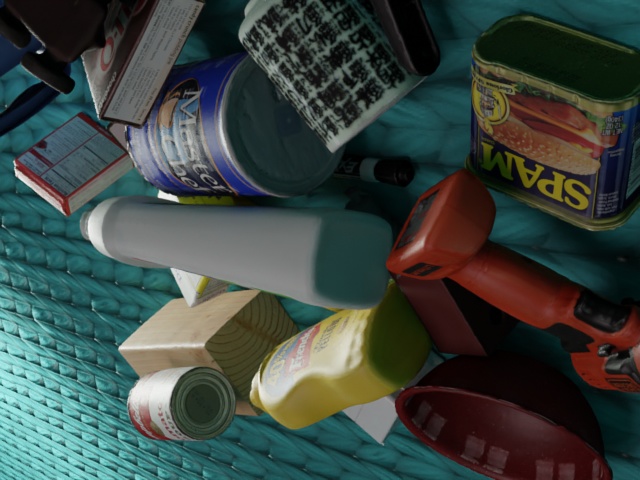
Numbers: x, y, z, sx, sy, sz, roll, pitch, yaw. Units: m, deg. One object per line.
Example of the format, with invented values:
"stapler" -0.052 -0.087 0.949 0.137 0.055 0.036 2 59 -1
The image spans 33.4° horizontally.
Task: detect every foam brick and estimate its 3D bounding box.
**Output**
"foam brick" 0.097 0.035 0.748 0.051 0.053 0.078 -4 125 55

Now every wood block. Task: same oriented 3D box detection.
"wood block" -0.109 0.114 1.083 0.091 0.090 0.207 55 150 -15

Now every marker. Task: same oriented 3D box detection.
"marker" 0.022 -0.053 0.774 0.121 0.020 0.020 12 136 47

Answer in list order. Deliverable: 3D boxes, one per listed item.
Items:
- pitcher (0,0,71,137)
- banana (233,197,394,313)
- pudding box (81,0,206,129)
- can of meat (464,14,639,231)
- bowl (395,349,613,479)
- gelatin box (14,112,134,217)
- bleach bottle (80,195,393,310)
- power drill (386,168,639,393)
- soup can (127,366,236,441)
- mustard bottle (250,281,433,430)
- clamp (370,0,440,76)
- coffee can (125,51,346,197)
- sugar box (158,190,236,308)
"pitcher" -0.323 -0.155 0.881 0.149 0.242 0.145 34 147 10
"banana" -0.004 0.019 0.885 0.198 0.037 0.070 23 121 34
"pudding box" -0.127 -0.149 0.748 0.114 0.039 0.090 -59 36 31
"can of meat" 0.129 -0.065 0.577 0.102 0.057 0.084 27 143 31
"bowl" 0.138 0.125 0.774 0.162 0.055 0.162 21 153 11
"gelatin box" -0.235 -0.073 1.021 0.073 0.089 0.030 35 149 20
"bleach bottle" -0.077 0.001 0.788 0.251 0.102 0.068 7 89 37
"power drill" 0.139 0.031 0.602 0.187 0.057 0.184 31 167 -5
"soup can" -0.129 0.154 0.996 0.068 0.068 0.102 54 149 -13
"mustard bottle" 0.004 0.098 0.827 0.058 0.096 0.192 41 139 -15
"clamp" 0.016 -0.195 0.579 0.210 0.036 0.165 39 141 16
"coffee can" -0.062 -0.081 0.764 0.141 0.102 0.103 3 129 53
"sugar box" -0.106 -0.005 0.935 0.093 0.048 0.176 63 164 7
